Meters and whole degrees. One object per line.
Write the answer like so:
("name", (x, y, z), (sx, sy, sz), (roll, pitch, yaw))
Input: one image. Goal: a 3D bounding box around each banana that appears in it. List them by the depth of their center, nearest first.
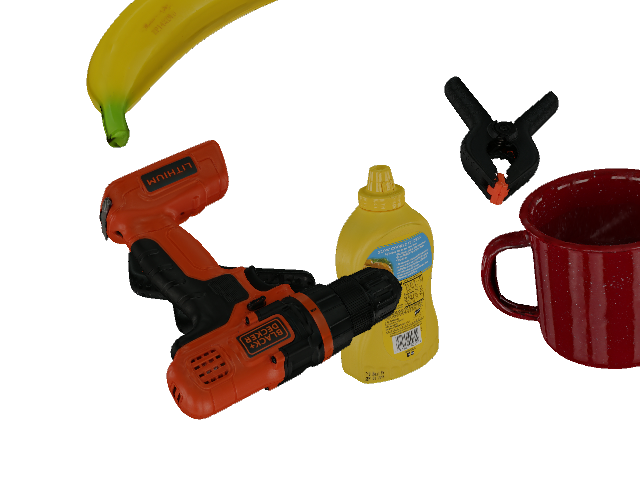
("banana", (-0.051, -0.117, 0.546), (0.070, 0.197, 0.037), (40, -23, 19))

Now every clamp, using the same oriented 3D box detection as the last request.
("clamp", (-0.133, 0.045, 1.071), (0.210, 0.036, 0.164), (12, 21, 37))
("clamp", (0.174, -0.108, 1.089), (0.120, 0.039, 0.171), (11, 45, 12))

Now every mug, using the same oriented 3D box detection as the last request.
("mug", (0.148, 0.018, 0.590), (0.117, 0.081, 0.093), (-6, 28, 9))

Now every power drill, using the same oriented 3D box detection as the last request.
("power drill", (-0.057, 0.017, 0.766), (0.184, 0.188, 0.057), (-25, -27, -26))

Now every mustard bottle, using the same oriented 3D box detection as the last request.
("mustard bottle", (0.058, 0.026, 0.950), (0.096, 0.192, 0.058), (-18, 26, -30))
